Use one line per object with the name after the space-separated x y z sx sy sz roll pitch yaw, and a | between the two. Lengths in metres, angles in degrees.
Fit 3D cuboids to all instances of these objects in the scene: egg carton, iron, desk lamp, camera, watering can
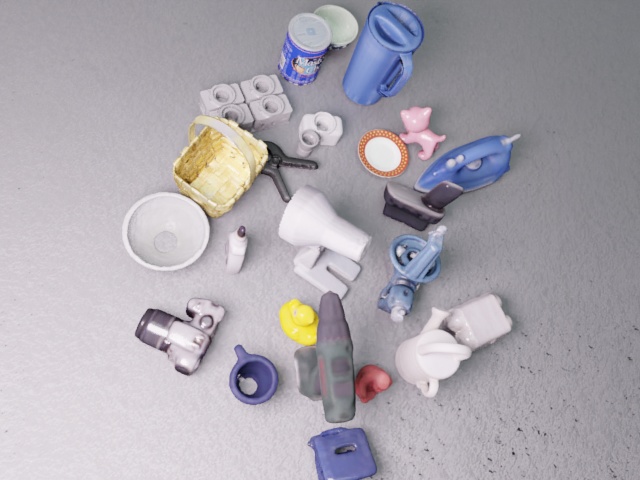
0.352 0.184 1.272 0.150 0.069 0.107 -21 77 -21 | egg carton
0.356 -0.188 1.371 0.259 0.141 0.118 -22 77 -22 | iron
0.011 0.004 1.163 0.203 0.213 0.118 35 65 -1 | desk lamp
-0.268 0.166 1.087 0.137 0.100 0.143 25 66 -5 | camera
0.231 0.224 1.155 0.101 0.194 0.173 -8 73 -18 | watering can

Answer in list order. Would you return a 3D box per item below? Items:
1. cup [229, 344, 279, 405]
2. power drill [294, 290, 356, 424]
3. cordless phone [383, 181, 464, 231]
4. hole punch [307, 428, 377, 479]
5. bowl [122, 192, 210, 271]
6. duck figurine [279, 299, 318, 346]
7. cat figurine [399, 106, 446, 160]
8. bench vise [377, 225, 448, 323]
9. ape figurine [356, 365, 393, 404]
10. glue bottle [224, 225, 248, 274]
-0.138 0.259 1.093 0.092 0.095 0.117 -25 79 -22 | cup
0.010 0.230 1.083 0.076 0.208 0.229 -5 72 -17 | power drill
0.229 -0.105 1.281 0.148 0.185 0.094 19 66 -8 | cordless phone
0.042 0.410 1.090 0.109 0.091 0.101 -6 72 -18 | hole punch
-0.309 -0.008 1.154 0.168 0.074 0.167 5 69 -14 | bowl
-0.033 0.163 1.163 0.078 0.086 0.104 -36 83 -24 | duck figurine
0.247 -0.271 1.384 0.128 0.117 0.067 38 65 0 | cat figurine
0.207 0.067 1.192 0.122 0.219 0.207 6 69 -13 | bench vise
0.113 0.287 1.155 0.078 0.092 0.076 3 69 -14 | ape figurine
-0.164 0.009 1.135 0.037 0.173 0.078 2 70 -14 | glue bottle
